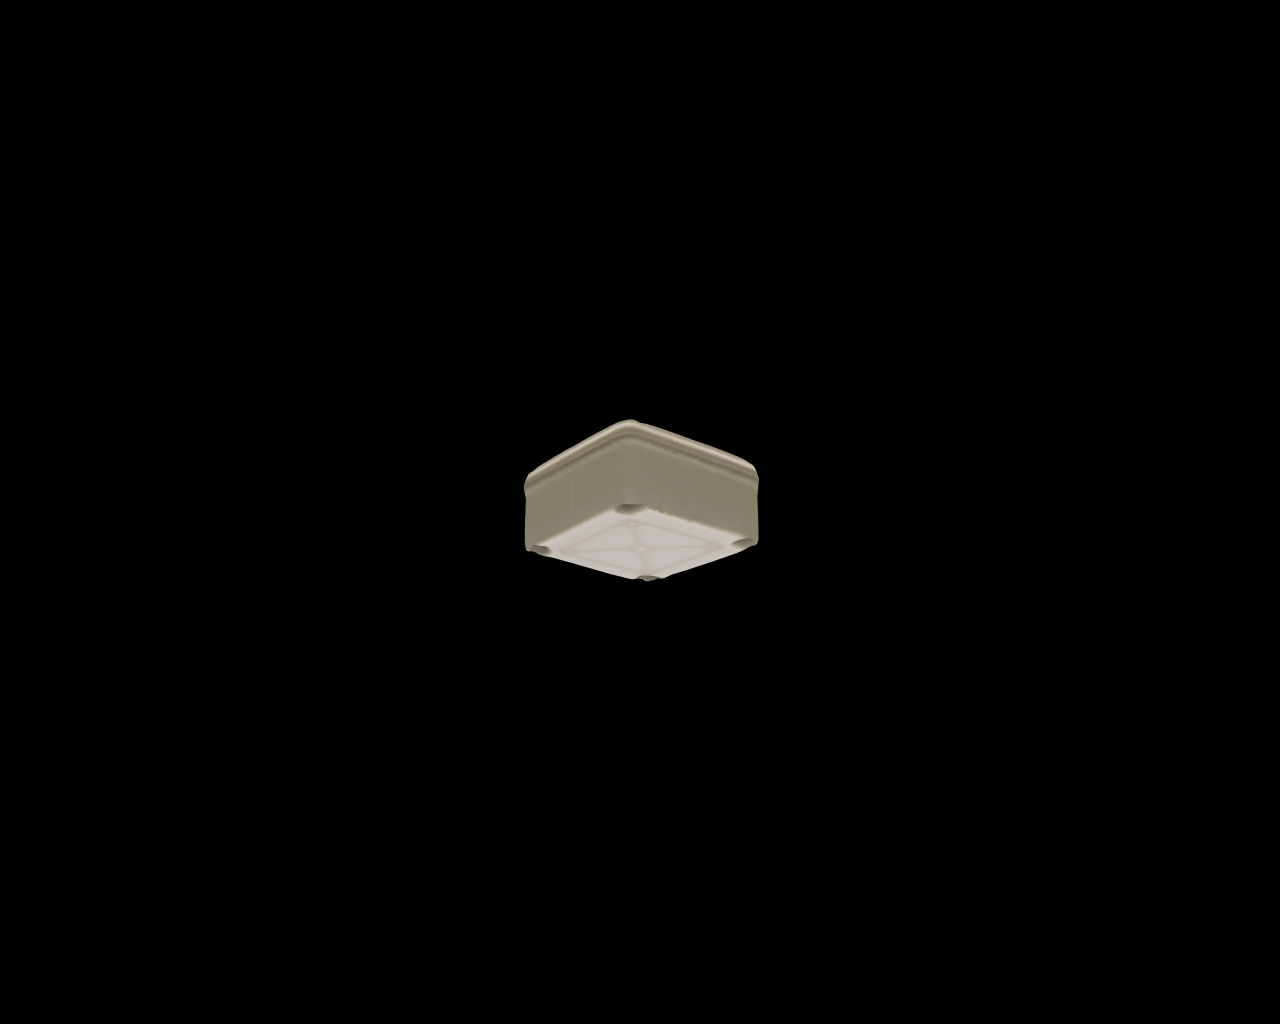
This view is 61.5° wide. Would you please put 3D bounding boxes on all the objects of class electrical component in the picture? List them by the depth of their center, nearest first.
[{"bbox_3d":[0.001,-0.003,0.650,0.109,0.056,0.108,17,-27,-37],"label":"electrical component"}]
